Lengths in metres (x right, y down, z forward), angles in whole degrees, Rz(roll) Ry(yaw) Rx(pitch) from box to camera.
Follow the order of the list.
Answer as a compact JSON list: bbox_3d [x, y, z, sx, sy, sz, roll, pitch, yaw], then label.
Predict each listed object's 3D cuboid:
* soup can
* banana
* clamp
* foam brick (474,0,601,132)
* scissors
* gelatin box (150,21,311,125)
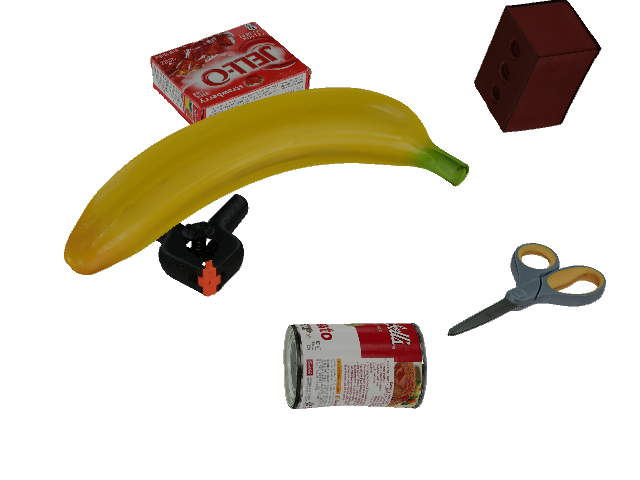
[{"bbox_3d":[0.026,0.099,0.843,0.102,0.068,0.068,1,0,-11],"label":"soup can"},{"bbox_3d":[-0.030,-0.037,0.508,0.197,0.037,0.070,-15,47,-15],"label":"banana"},{"bbox_3d":[-0.109,-0.002,1.024,0.120,0.039,0.172,-16,33,-17],"label":"clamp"},{"bbox_3d":[0.150,-0.122,0.747,0.051,0.053,0.078,-12,-33,-20],"label":"foam brick"},{"bbox_3d":[0.168,0.040,0.950,0.201,0.016,0.096,-8,36,-31],"label":"scissors"},{"bbox_3d":[-0.062,-0.114,0.743,0.089,0.030,0.073,-24,49,-25],"label":"gelatin box"}]
